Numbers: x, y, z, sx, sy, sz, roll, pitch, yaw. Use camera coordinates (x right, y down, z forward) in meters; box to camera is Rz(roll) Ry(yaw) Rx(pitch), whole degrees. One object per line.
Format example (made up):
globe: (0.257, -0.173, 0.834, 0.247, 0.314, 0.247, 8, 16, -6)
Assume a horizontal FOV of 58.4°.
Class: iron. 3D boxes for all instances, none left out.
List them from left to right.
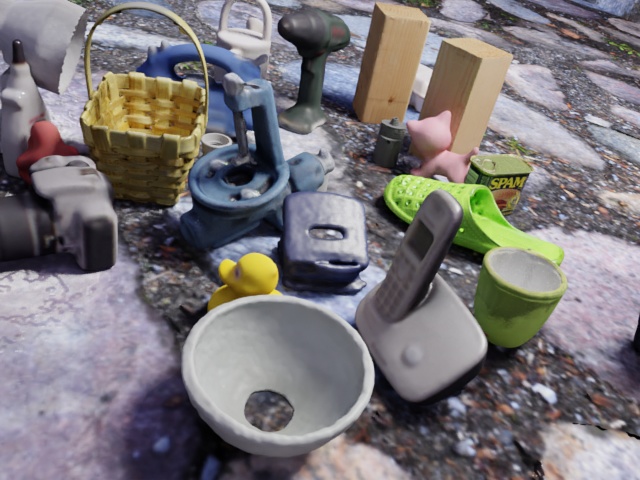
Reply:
iron: (-0.206, -0.263, 0.947, 0.258, 0.141, 0.118, 13, 35, 0)

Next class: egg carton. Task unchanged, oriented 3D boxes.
egg carton: (0.212, -0.335, 1.248, 0.107, 0.069, 0.150, -21, 47, -39)

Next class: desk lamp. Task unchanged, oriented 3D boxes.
desk lamp: (-0.416, -0.228, 0.767, 0.203, 0.213, 0.118, 5, 35, -11)

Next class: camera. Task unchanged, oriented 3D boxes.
camera: (-0.305, -0.036, 0.632, 0.137, 0.101, 0.142, -12, 42, -31)

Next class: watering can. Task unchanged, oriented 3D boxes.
watering can: (-0.143, -0.360, 1.059, 0.101, 0.194, 0.172, 1, 37, -17)

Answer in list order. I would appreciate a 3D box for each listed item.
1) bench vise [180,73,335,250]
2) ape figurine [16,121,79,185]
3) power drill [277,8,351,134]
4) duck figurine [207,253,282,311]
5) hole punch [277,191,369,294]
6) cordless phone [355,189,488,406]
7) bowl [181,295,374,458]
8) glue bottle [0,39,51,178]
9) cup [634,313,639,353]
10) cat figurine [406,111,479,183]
bench vise: (-0.073, -0.105, 0.700, 0.121, 0.220, 0.208, 29, 38, 22)
ape figurine: (-0.345, -0.109, 0.730, 0.078, 0.092, 0.076, -9, 40, -28)
power drill: (-0.020, -0.300, 1.001, 0.075, 0.208, 0.230, 23, 36, 15)
duck figurine: (-0.064, 0.056, 0.595, 0.104, 0.086, 0.078, 21, 36, 11)
hole punch: (0.006, 0.002, 0.688, 0.109, 0.091, 0.101, 3, 36, -13)
cordless phone: (0.111, 0.055, 0.565, 0.094, 0.185, 0.147, -7, 39, -26)
bowl: (-0.040, 0.129, 0.510, 0.167, 0.075, 0.167, 9, 35, -6)
glue bottle: (-0.378, -0.170, 0.733, 0.037, 0.173, 0.078, 13, 35, 0)
cup: (0.409, 0.107, 0.668, 0.091, 0.095, 0.118, 32, 39, 26)
cat figurine: (0.199, -0.150, 0.941, 0.127, 0.118, 0.067, 30, 38, 23)
